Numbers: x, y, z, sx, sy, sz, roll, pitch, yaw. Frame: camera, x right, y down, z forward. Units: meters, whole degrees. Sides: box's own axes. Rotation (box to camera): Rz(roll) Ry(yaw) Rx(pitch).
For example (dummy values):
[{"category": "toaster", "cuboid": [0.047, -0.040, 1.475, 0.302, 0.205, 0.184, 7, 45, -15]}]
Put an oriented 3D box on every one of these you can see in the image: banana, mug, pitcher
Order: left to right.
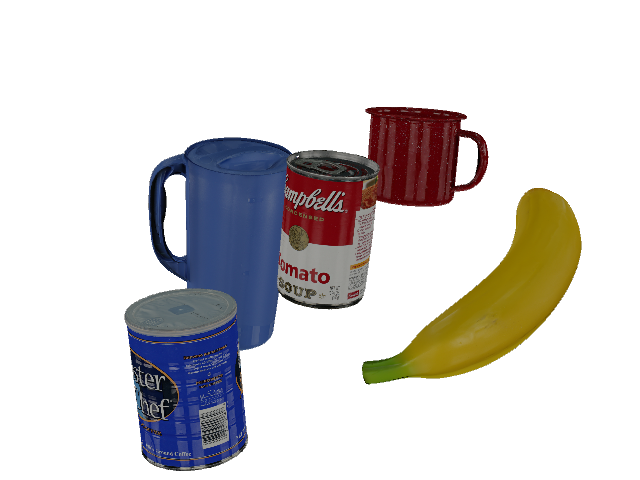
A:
[{"category": "pitcher", "cuboid": [-0.113, 0.005, 1.283, 0.149, 0.243, 0.144, 20, 27, 29]}, {"category": "mug", "cuboid": [0.096, -0.076, 0.977, 0.117, 0.081, 0.093, 8, 13, 21]}, {"category": "banana", "cuboid": [0.100, 0.018, 0.572, 0.070, 0.037, 0.197, 13, 35, 34]}]

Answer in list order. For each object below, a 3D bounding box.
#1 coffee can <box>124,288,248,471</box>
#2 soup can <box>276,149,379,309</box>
[{"category": "coffee can", "cuboid": [-0.123, 0.128, 0.996, 0.103, 0.140, 0.103, -3, 18, 1]}, {"category": "soup can", "cuboid": [0.004, -0.009, 0.786, 0.068, 0.102, 0.068, 5, 20, -2]}]
